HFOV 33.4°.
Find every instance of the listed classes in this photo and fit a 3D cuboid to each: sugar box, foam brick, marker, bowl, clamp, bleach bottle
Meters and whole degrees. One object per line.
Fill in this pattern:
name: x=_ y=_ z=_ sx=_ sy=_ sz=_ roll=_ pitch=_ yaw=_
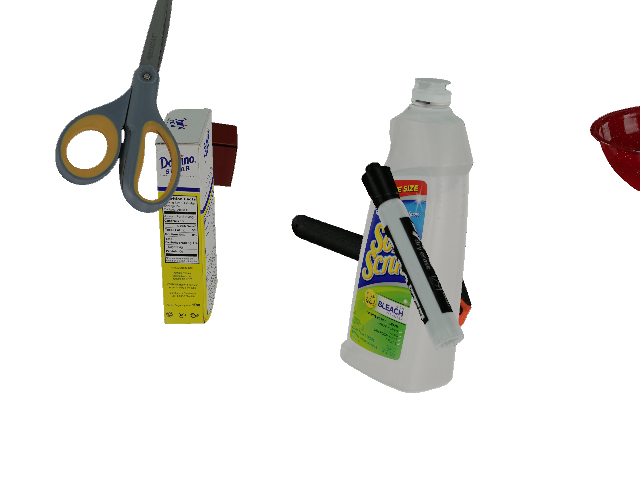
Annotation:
sugar box: x=-0.120 y=-0.022 z=0.962 sx=0.048 sy=0.176 sz=0.093 roll=-1 pitch=25 yaw=1
foam brick: x=-0.131 y=-0.096 z=1.157 sx=0.078 sy=0.051 sz=0.053 roll=6 pitch=30 yaw=-6
marker: x=0.052 y=0.006 z=0.627 sx=0.020 sy=0.121 sz=0.020 roll=-18 pitch=-22 yaw=-8
bowl: x=0.329 y=-0.079 z=0.974 sx=0.162 sy=0.055 sz=0.162 roll=-5 pitch=22 yaw=2
clamp: x=0.078 y=0.019 z=1.165 sx=0.164 sy=0.036 sz=0.210 roll=-15 pitch=50 yaw=-32
bleach bottle: x=0.074 y=-0.008 z=0.878 sx=0.067 sy=0.251 sz=0.103 roll=-9 pitch=21 yaw=-37

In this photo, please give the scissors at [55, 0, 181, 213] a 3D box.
scissors: x=-0.146 y=-0.111 z=0.775 sx=0.096 sy=0.202 sz=0.016 roll=0 pitch=-27 yaw=-20
